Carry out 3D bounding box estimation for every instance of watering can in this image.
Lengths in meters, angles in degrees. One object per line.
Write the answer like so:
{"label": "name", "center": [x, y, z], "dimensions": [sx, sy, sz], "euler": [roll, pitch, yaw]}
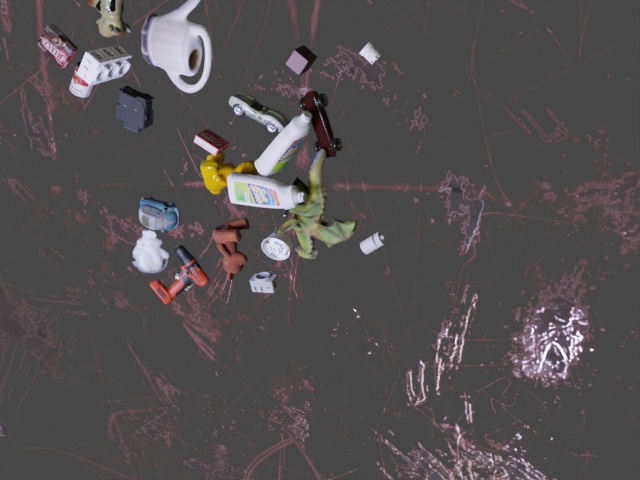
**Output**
{"label": "watering can", "center": [-0.411, -0.608, 1.504], "dimensions": [0.225, 0.106, 0.340], "euler": [18, 122, 13]}

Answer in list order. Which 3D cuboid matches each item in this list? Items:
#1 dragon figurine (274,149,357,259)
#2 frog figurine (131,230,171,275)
{"label": "dragon figurine", "center": [0.005, -0.083, 1.640], "dimensions": [0.242, 0.125, 0.402], "euler": [26, 127, -14]}
{"label": "frog figurine", "center": [-0.632, 0.045, 1.942], "dimensions": [0.137, 0.125, 0.157], "euler": [12, 117, -23]}
